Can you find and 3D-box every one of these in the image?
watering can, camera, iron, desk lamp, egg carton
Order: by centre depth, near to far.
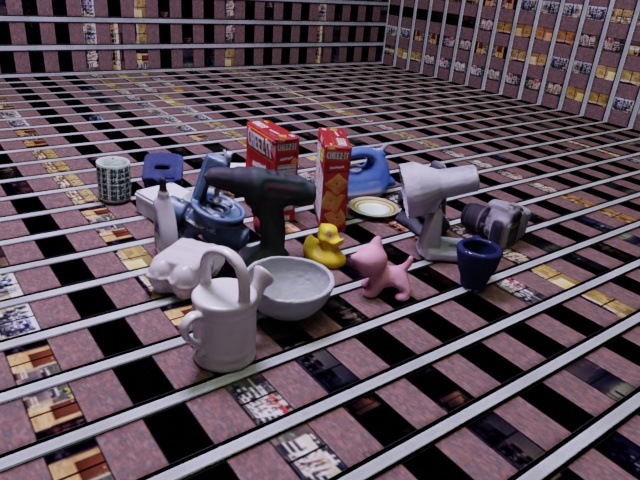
[{"bbox_3d":[-0.144,0.094,0.886,0.100,0.194,0.173,11,26,12],"label":"watering can"},{"bbox_3d":[-0.253,0.052,1.097,0.107,0.069,0.150,12,27,15],"label":"egg carton"},{"bbox_3d":[0.264,-0.068,1.274,0.203,0.214,0.118,4,26,-2],"label":"desk lamp"},{"bbox_3d":[0.428,-0.057,1.410,0.136,0.101,0.143,25,32,35],"label":"camera"},{"bbox_3d":[0.085,-0.193,1.582,0.259,0.141,0.118,-10,29,-28],"label":"iron"}]

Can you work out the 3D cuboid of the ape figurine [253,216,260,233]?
[{"bbox_3d":[-0.124,-0.067,1.340,0.077,0.092,0.076,17,28,24],"label":"ape figurine"}]

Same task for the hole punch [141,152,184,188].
[{"bbox_3d":[-0.413,-0.176,1.516,0.109,0.091,0.101,1,26,-9],"label":"hole punch"}]

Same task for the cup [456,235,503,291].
[{"bbox_3d":[0.320,0.048,1.180,0.091,0.095,0.118,7,26,4],"label":"cup"}]

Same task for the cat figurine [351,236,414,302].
[{"bbox_3d":[0.120,0.051,1.111,0.128,0.118,0.067,4,26,-2],"label":"cat figurine"}]

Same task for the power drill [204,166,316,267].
[{"bbox_3d":[-0.122,-0.053,1.178,0.230,0.208,0.075,-6,28,-21],"label":"power drill"}]

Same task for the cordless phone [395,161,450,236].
[{"bbox_3d":[0.259,-0.115,1.403,0.094,0.185,0.147,-13,31,-32],"label":"cordless phone"}]

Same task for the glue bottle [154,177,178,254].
[{"bbox_3d":[-0.319,-0.048,1.172,0.037,0.173,0.077,-12,30,-31],"label":"glue bottle"}]

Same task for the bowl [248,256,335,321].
[{"bbox_3d":[-0.058,0.098,1.033,0.167,0.075,0.167,4,26,-2],"label":"bowl"}]

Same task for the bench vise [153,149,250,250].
[{"bbox_3d":[-0.251,-0.085,1.208,0.207,0.220,0.121,0,26,-9],"label":"bench vise"}]

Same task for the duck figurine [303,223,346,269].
[{"bbox_3d":[0.011,0.004,1.225,0.104,0.086,0.078,24,32,35],"label":"duck figurine"}]
